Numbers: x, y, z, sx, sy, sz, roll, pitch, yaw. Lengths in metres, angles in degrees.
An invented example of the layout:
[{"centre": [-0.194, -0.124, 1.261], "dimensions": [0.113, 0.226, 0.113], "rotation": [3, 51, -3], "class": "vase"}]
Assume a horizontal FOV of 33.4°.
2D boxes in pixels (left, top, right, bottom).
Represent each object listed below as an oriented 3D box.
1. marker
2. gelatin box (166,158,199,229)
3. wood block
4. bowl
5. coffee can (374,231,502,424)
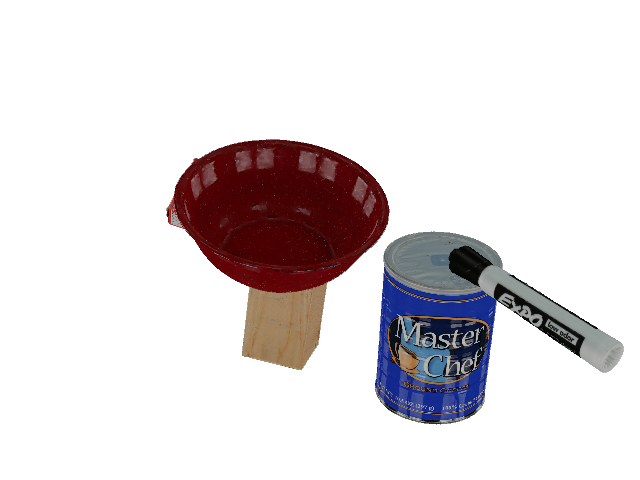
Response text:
[{"centre": [0.118, 0.035, 0.605], "dimensions": [0.020, 0.020, 0.121], "rotation": [0, 27, -44], "class": "marker"}, {"centre": [-0.099, -0.038, 1.067], "dimensions": [0.089, 0.073, 0.030], "rotation": [19, -38, 5], "class": "gelatin box"}, {"centre": [-0.043, 0.057, 1.451], "dimensions": [0.090, 0.206, 0.090], "rotation": [12, 22, 11], "class": "wood block"}, {"centre": [-0.031, -0.010, 0.812], "dimensions": [0.162, 0.055, 0.162], "rotation": [4, 39, -3], "class": "bowl"}, {"centre": [0.103, 0.077, 0.953], "dimensions": [0.103, 0.140, 0.103], "rotation": [2, 28, -1], "class": "coffee can"}]
